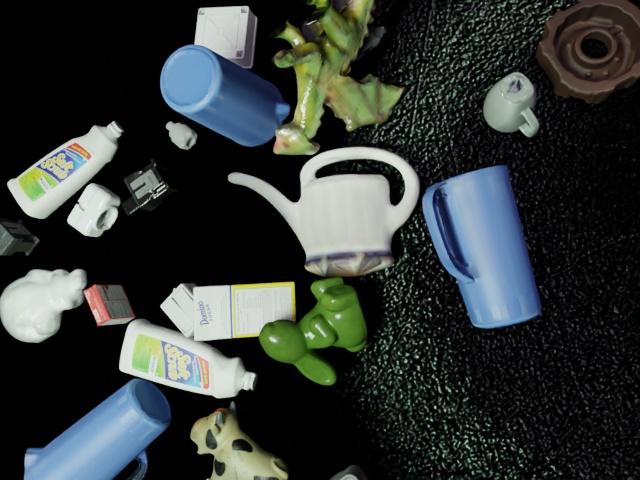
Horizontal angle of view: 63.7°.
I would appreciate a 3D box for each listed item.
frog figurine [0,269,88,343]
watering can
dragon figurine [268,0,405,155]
[{"bbox_3d":[-0.529,0.119,0.996,0.158,0.121,0.140,-27,59,20],"label":"frog figurine"},{"bbox_3d":[0.003,-0.045,0.902,0.347,0.103,0.226,-5,80,16],"label":"watering can"},{"bbox_3d":[0.054,-0.311,0.895,0.411,0.239,0.124,-45,31,-3],"label":"dragon figurine"}]
